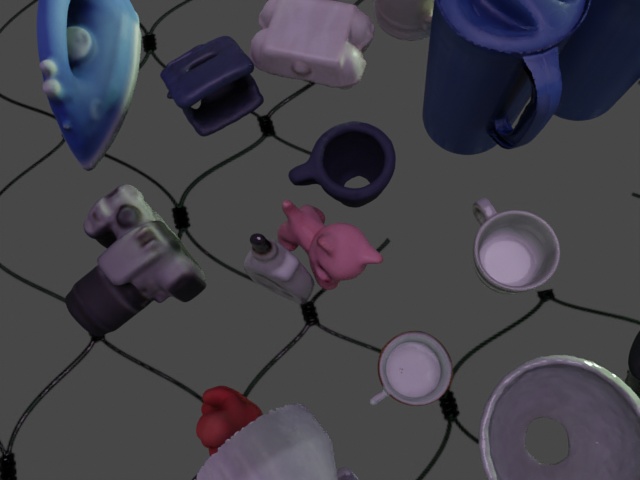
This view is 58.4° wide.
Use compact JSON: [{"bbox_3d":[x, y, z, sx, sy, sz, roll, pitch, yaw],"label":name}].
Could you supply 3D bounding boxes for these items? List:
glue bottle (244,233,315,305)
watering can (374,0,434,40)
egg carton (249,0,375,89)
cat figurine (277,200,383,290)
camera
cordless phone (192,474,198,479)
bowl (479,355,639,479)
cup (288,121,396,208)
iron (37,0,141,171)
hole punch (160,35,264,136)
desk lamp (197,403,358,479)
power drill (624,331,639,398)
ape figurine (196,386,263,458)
[{"bbox_3d":[-0.048,0.024,0.590,0.078,0.173,0.037,26,77,11],"label":"glue bottle"},{"bbox_3d":[0.110,-0.341,0.676,0.101,0.194,0.172,-41,75,-8],"label":"watering can"},{"bbox_3d":[-0.011,-0.248,0.721,0.150,0.069,0.107,12,75,7],"label":"egg carton"},{"bbox_3d":[0.006,0.002,0.621,0.127,0.118,0.067,42,81,14],"label":"cat figurine"},{"bbox_3d":[-0.223,0.029,0.638,0.137,0.101,0.143,-40,75,-8],"label":"camera"},{"bbox_3d":[-0.113,0.288,0.510,0.094,0.185,0.148,15,75,9],"label":"cordless phone"},{"bbox_3d":[0.236,0.203,0.569,0.167,0.075,0.167,-1,73,4],"label":"bowl"},{"bbox_3d":[0.026,-0.071,0.653,0.117,0.095,0.091,-14,73,0],"label":"cup"},{"bbox_3d":[-0.301,-0.230,0.698,0.118,0.141,0.258,-4,73,3],"label":"iron"},{"bbox_3d":[-0.139,-0.200,0.705,0.109,0.091,0.101,-32,74,-5],"label":"hole punch"},{"bbox_3d":[0.001,0.251,0.498,0.118,0.213,0.203,-40,75,-8],"label":"desk lamp"},{"bbox_3d":[0.376,0.145,0.507,0.229,0.208,0.076,23,76,10],"label":"power drill"},{"bbox_3d":[-0.099,0.190,0.586,0.076,0.092,0.078,9,74,7],"label":"ape figurine"}]
